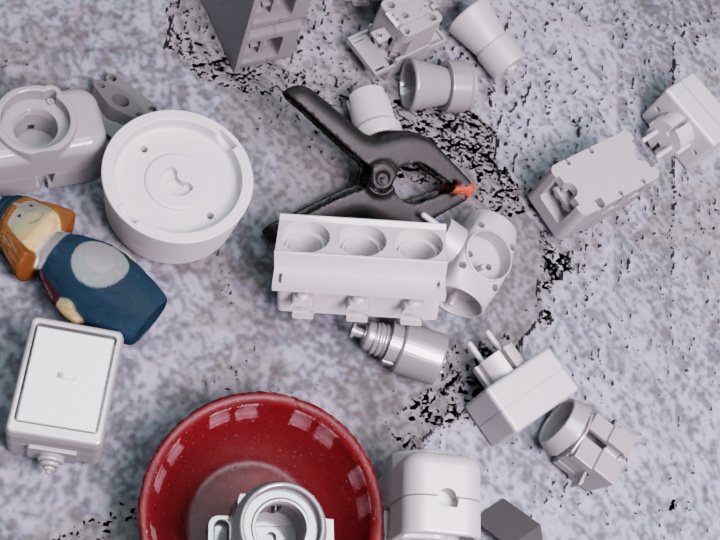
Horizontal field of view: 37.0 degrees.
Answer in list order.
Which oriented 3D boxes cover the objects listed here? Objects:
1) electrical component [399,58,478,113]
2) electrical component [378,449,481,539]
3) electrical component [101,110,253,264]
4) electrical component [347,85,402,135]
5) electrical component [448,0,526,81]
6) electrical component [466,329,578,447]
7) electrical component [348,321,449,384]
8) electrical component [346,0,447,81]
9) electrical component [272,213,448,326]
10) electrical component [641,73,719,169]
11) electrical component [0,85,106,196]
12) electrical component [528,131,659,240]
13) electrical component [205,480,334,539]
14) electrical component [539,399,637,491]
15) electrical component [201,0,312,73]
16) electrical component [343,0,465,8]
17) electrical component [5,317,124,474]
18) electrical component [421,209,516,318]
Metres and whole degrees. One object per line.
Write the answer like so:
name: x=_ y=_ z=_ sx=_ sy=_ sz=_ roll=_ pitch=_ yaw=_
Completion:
electrical component: x=0.066 y=-0.155 z=0.908 sx=0.055 sy=0.045 sz=0.045 roll=-1 pitch=67 yaw=-17
electrical component: x=0.044 y=0.158 z=0.732 sx=0.054 sy=0.095 sz=0.059 roll=8 pitch=65 yaw=-13
electrical component: x=-0.137 y=-0.056 z=0.794 sx=0.108 sy=0.060 sz=0.108 roll=6 pitch=65 yaw=-14
electrical component: x=0.011 y=-0.123 z=0.880 sx=0.040 sy=0.040 sz=0.046 roll=-7 pitch=64 yaw=-19
electrical component: x=0.114 y=-0.199 z=0.945 sx=0.044 sy=0.044 sz=0.065 roll=-35 pitch=85 yaw=-27
electrical component: x=0.111 y=0.081 z=0.814 sx=0.066 sy=0.047 sz=0.076 roll=-30 pitch=78 yaw=-26
electrical component: x=0.030 y=0.057 z=0.804 sx=0.078 sy=0.040 sz=0.040 roll=19 pitch=63 yaw=-7
electrical component: x=0.035 y=-0.201 z=0.909 sx=0.081 sy=0.063 sz=0.042 roll=-31 pitch=79 yaw=-26
electrical component: x=0.000 y=0.000 z=0.788 sx=0.121 sy=0.063 sz=0.078 roll=4 pitch=41 yaw=0
electrical component: x=0.282 y=-0.124 z=0.956 sx=0.077 sy=0.047 sz=0.065 roll=-33 pitch=79 yaw=-26
electrical component: x=-0.236 y=-0.095 z=0.783 sx=0.095 sy=0.059 sz=0.053 roll=-13 pitch=71 yaw=-21
electrical component: x=0.193 y=-0.069 z=0.900 sx=0.089 sy=0.055 sz=0.050 roll=-26 pitch=76 yaw=-25
electrical component: x=-0.052 y=0.162 z=0.660 sx=0.078 sy=0.057 sz=0.058 roll=4 pitch=65 yaw=-14
electrical component: x=0.169 y=0.130 z=0.811 sx=0.055 sy=0.048 sz=0.066 roll=39 pitch=62 yaw=-6
electrical component: x=-0.101 y=-0.272 z=0.876 sx=0.060 sy=0.105 sz=0.186 roll=-18 pitch=73 yaw=-23
electrical component: x=0.043 y=-0.268 z=0.941 sx=0.121 sy=0.063 sz=0.078 roll=-4 pitch=68 yaw=-18
electrical component: x=-0.197 y=0.086 z=0.713 sx=0.062 sy=0.061 sz=0.096 roll=11 pitch=64 yaw=-11
electrical component: x=0.076 y=-0.015 z=0.844 sx=0.079 sy=0.044 sz=0.077 roll=34 pitch=61 yaw=-14
